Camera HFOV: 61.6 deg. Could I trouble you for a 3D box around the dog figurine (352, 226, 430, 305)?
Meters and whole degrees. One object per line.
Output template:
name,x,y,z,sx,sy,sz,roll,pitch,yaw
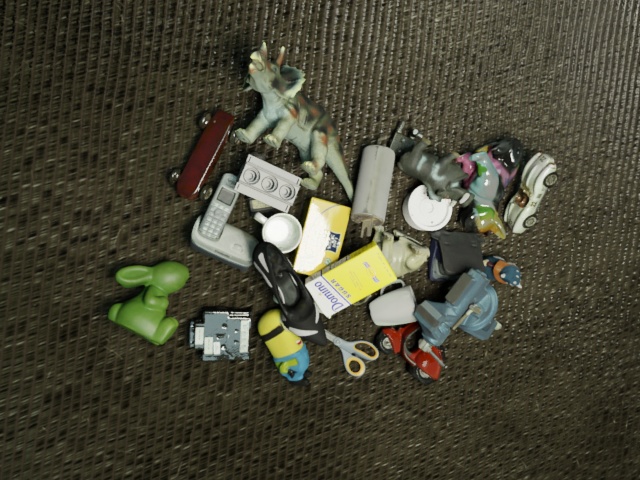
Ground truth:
dog figurine,0.149,0.075,1.240,0.172,0.121,0.190,22,103,-10

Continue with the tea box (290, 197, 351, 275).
tea box,-0.002,-0.004,1.202,0.098,0.068,0.169,13,90,-14

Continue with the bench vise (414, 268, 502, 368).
bench vise,0.331,0.181,1.222,0.240,0.129,0.223,29,89,-38

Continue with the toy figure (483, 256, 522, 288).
toy figure,0.425,0.072,1.265,0.064,0.154,0.057,3,96,-12

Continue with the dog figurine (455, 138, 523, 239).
dog figurine,0.411,-0.115,1.277,0.191,0.108,0.219,-20,103,-14

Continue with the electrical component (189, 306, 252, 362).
electrical component,-0.217,0.203,1.172,0.134,0.058,0.114,4,91,-13

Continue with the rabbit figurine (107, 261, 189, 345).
rabbit figurine,-0.351,0.114,1.123,0.159,0.121,0.170,30,69,-7

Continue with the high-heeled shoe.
high-heeled shoe,-0.051,0.109,1.109,0.249,0.145,0.086,47,62,5

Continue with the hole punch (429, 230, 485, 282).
hole punch,0.320,0.043,1.284,0.142,0.092,0.116,5,65,-11

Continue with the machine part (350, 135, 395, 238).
machine part,0.118,-0.120,1.195,0.079,0.079,0.243,14,73,-14

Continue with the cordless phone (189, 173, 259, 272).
cordless phone,-0.185,-0.038,1.153,0.146,0.089,0.184,25,81,-14

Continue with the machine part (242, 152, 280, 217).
machine part,-0.132,-0.125,1.180,0.084,0.039,0.138,-13,99,-4

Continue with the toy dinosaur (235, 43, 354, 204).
toy dinosaur,-0.034,-0.241,1.149,0.404,0.131,0.192,36,73,-35

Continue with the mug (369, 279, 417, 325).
mug,0.167,0.147,1.247,0.107,0.080,0.109,-19,64,10

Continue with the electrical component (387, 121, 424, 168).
electrical component,0.199,-0.216,1.246,0.078,0.045,0.102,28,87,-15

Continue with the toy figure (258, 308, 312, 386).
toy figure,-0.077,0.239,1.197,0.089,0.082,0.180,-19,101,-12

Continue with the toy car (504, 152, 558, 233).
toy car,0.492,-0.108,1.258,0.056,0.074,0.201,2,126,-14

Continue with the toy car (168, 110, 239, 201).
toy car,-0.242,-0.178,1.141,0.089,0.053,0.202,26,86,6

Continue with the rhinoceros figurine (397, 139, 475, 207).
rhinoceros figurine,0.264,-0.144,1.197,0.190,0.073,0.112,30,78,-10

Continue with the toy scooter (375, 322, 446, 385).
toy scooter,0.232,0.247,1.275,0.184,0.075,0.135,40,83,-8
